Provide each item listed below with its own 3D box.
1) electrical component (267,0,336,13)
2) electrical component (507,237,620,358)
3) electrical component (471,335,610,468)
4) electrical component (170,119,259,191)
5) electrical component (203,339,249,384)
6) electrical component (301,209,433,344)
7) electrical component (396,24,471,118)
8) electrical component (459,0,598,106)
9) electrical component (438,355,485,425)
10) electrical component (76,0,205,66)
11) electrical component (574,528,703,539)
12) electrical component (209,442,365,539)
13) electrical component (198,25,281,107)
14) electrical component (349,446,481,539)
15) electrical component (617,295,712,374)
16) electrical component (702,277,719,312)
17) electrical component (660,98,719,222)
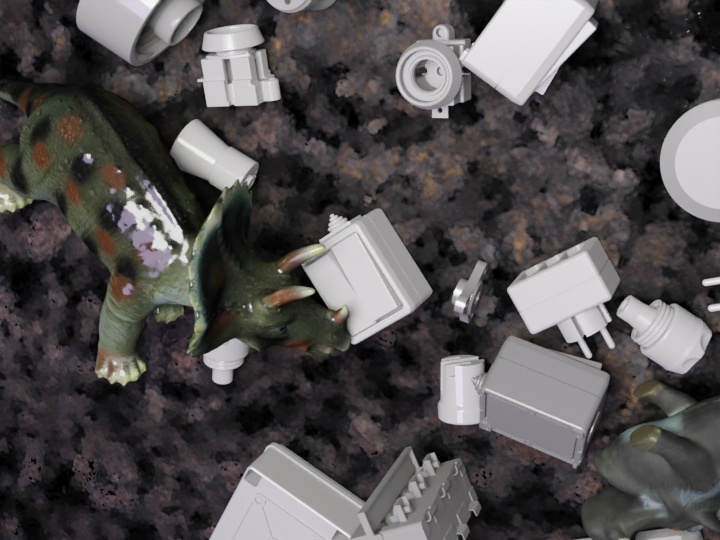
[{"bbox_3d":[-0.043,-0.212,0.789,0.045,0.055,0.045,6,107,21],"label":"electrical component"},{"bbox_3d":[0.157,0.027,0.781,0.066,0.047,0.076,-28,94,26],"label":"electrical component"},{"bbox_3d":[0.131,0.091,0.796,0.096,0.061,0.061,21,151,19],"label":"electrical component"},{"bbox_3d":[-0.115,-0.086,0.864,0.065,0.044,0.044,32,114,6],"label":"electrical component"},{"bbox_3d":[-0.114,0.066,0.906,0.048,0.048,0.062,16,117,18],"label":"electrical component"},{"bbox_3d":[0.000,0.000,0.830,0.062,0.061,0.096,-32,92,27],"label":"electrical component"},{"bbox_3d":[0.054,-0.141,0.770,0.048,0.055,0.066,4,107,21],"label":"electrical component"},{"bbox_3d":[0.122,-0.166,0.729,0.061,0.061,0.096,37,116,-1],"label":"electrical component"},{"bbox_3d":[0.080,0.093,0.837,0.040,0.040,0.046,1,100,22],"label":"electrical component"},{"bbox_3d":[-0.154,-0.203,0.811,0.060,0.108,0.108,40,116,1],"label":"electrical component"},{"bbox_3d":[0.230,0.295,0.822,0.105,0.060,0.186,-14,99,25],"label":"electrical component"},{"bbox_3d":[-0.062,0.224,0.923,0.109,0.056,0.108,33,115,10],"label":"electrical component"},{"bbox_3d":[-0.096,-0.158,0.832,0.066,0.048,0.055,2,113,22],"label":"electrical component"},{"bbox_3d":[0.047,0.193,0.833,0.063,0.121,0.078,-20,97,23],"label":"electrical component"},{"bbox_3d":[0.212,0.042,0.761,0.062,0.043,0.043,33,115,-3],"label":"electrical component"},{"bbox_3d":[0.273,0.011,0.729,0.077,0.047,0.065,-11,101,25],"label":"electrical component"},{"bbox_3d":[0.243,-0.075,0.714,0.080,0.051,0.080,6,107,21],"label":"electrical component"}]
